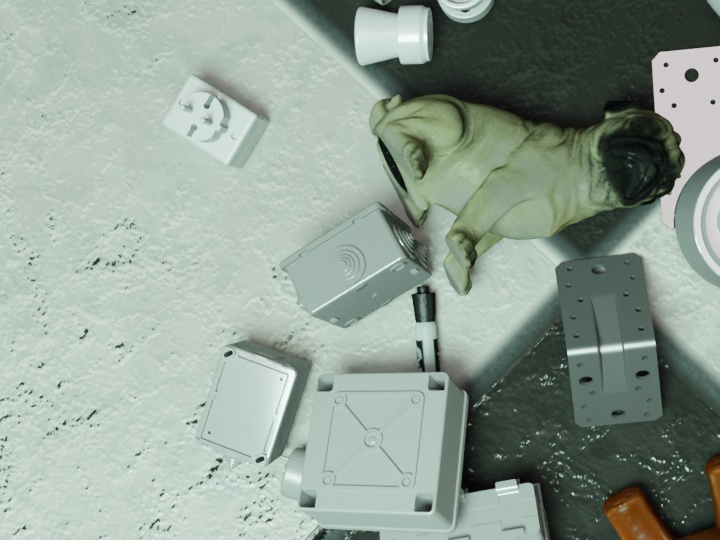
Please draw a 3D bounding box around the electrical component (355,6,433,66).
[{"bbox_3d":[0.027,-0.181,0.829,0.055,0.045,0.045,1,91,11],"label":"electrical component"}]

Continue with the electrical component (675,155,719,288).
[{"bbox_3d":[0.286,-0.035,0.769,0.108,0.060,0.108,0,94,7],"label":"electrical component"}]

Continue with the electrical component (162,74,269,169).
[{"bbox_3d":[-0.119,-0.118,0.843,0.066,0.077,0.047,33,97,9],"label":"electrical component"}]

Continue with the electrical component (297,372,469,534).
[{"bbox_3d":[0.019,0.134,0.794,0.109,0.056,0.108,-3,62,23],"label":"electrical component"}]

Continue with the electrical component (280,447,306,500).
[{"bbox_3d":[-0.027,0.168,0.848,0.078,0.040,0.040,16,94,10],"label":"electrical component"}]

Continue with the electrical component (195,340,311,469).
[{"bbox_3d":[-0.084,0.110,0.848,0.062,0.061,0.096,19,95,10],"label":"electrical component"}]

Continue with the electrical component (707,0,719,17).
[{"bbox_3d":[0.295,-0.178,0.777,0.043,0.043,0.081,-38,84,9],"label":"electrical component"}]

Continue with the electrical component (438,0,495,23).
[{"bbox_3d":[0.079,-0.213,0.813,0.045,0.055,0.045,0,91,11],"label":"electrical component"}]

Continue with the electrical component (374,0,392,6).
[{"bbox_3d":[0.008,-0.259,0.832,0.077,0.044,0.079,36,97,8],"label":"electrical component"}]

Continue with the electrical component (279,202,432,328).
[{"bbox_3d":[0.000,0.000,0.812,0.100,0.100,0.048,-32,72,10],"label":"electrical component"}]

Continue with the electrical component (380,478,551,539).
[{"bbox_3d":[0.079,0.200,0.810,0.121,0.063,0.078,-13,48,11],"label":"electrical component"}]
